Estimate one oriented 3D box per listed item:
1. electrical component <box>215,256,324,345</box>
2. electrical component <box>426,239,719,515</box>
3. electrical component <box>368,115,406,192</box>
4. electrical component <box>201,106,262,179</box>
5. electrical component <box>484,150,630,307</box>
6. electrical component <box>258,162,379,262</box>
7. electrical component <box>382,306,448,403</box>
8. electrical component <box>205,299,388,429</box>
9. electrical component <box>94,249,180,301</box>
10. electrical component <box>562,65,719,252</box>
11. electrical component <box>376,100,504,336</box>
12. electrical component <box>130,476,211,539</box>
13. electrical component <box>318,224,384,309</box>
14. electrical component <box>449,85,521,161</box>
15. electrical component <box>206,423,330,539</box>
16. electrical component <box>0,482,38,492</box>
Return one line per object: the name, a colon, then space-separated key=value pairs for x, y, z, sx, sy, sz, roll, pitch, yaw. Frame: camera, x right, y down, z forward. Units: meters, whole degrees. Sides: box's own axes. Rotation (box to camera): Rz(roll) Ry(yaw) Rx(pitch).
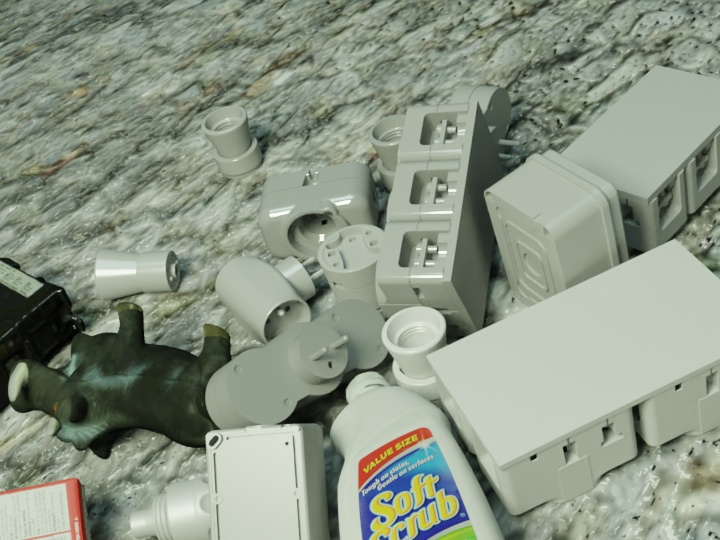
electrical component: x=-0.062 y=0.015 z=0.844 sx=0.079 sy=0.043 sz=0.077 roll=-34 pitch=42 yaw=-18
electrical component: x=0.152 y=0.068 z=0.686 sx=0.186 sy=0.060 sz=0.105 roll=-24 pitch=40 yaw=-7
electrical component: x=0.035 y=-0.099 z=0.930 sx=0.045 sy=0.055 sz=0.045 roll=-11 pitch=40 yaw=9
electrical component: x=-0.120 y=-0.120 z=1.014 sx=0.045 sy=0.055 sz=0.045 roll=-10 pitch=41 yaw=9
electrical component: x=0.141 y=-0.018 z=0.749 sx=0.057 sy=0.113 sz=0.078 roll=-34 pitch=42 yaw=-14
electrical component: x=-0.034 y=-0.046 z=0.896 sx=0.095 sy=0.053 sz=0.059 roll=-9 pitch=40 yaw=11
electrical component: x=0.043 y=0.059 z=0.742 sx=0.045 sy=0.055 sz=0.045 roll=-11 pitch=40 yaw=9
electrical component: x=-0.033 y=0.060 z=0.728 sx=0.138 sy=0.052 sz=0.074 roll=-27 pitch=-6 yaw=-37
electrical component: x=-0.186 y=0.002 z=0.910 sx=0.065 sy=0.044 sz=0.044 roll=-3 pitch=41 yaw=11
electrical component: x=0.229 y=-0.085 z=0.833 sx=0.089 sy=0.061 sz=0.150 roll=24 pitch=55 yaw=40
electrical component: x=0.058 y=-0.036 z=0.789 sx=0.062 sy=0.089 sz=0.150 roll=-1 pitch=61 yaw=21
electrical component: x=-0.117 y=0.159 z=0.698 sx=0.062 sy=0.043 sz=0.043 roll=-14 pitch=39 yaw=7
electrical component: x=0.000 y=0.000 z=0.834 sx=0.055 sy=0.047 sz=0.055 roll=-11 pitch=40 yaw=9
electrical component: x=0.099 y=-0.105 z=0.913 sx=0.074 sy=0.052 sz=0.138 roll=11 pitch=48 yaw=31
electrical component: x=-0.054 y=0.144 z=0.665 sx=0.062 sy=0.061 sz=0.096 roll=-6 pitch=81 yaw=12
electrical component: x=-0.244 y=0.170 z=0.735 sx=0.062 sy=0.043 sz=0.043 roll=-34 pitch=42 yaw=-19
